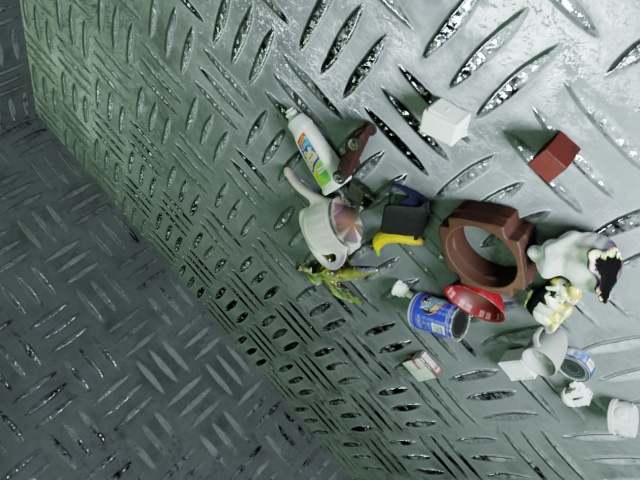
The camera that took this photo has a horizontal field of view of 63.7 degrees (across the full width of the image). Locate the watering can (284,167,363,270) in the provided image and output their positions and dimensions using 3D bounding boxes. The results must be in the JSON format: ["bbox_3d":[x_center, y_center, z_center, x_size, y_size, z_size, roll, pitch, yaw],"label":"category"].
[{"bbox_3d":[0.005,-0.077,1.531,0.222,0.105,0.347,-18,94,50],"label":"watering can"}]

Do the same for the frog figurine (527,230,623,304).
[{"bbox_3d":[0.509,0.041,1.032,0.135,0.123,0.160,48,169,-25],"label":"frog figurine"}]

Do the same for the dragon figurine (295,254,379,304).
[{"bbox_3d":[0.074,0.129,1.699,0.412,0.124,0.238,14,151,46],"label":"dragon figurine"}]
